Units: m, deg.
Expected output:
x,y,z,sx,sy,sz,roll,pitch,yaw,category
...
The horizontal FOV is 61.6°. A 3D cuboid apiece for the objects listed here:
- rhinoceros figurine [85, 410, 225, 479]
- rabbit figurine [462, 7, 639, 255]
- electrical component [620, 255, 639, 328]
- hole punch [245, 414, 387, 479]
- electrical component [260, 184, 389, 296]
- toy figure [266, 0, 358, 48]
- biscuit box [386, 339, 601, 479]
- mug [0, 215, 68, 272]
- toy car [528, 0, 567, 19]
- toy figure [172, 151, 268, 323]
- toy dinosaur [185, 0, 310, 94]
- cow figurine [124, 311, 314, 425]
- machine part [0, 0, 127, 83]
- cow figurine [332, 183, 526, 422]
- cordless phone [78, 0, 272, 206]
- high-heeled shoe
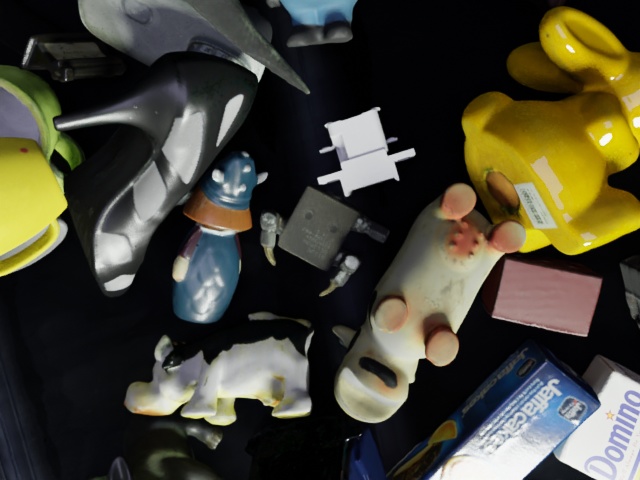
x,y,z,sx,sy,sz,roll,pitch,yaw,category
-0.136,0.207,0.445,0.112,0.190,0.073,36,98,-18,rhinoceros figurine
0.199,-0.087,0.408,0.173,0.122,0.162,-28,85,-4,rabbit figurine
0.312,0.045,0.426,0.115,0.058,0.134,-16,96,7,electrical component
0.001,0.219,0.463,0.142,0.116,0.092,-27,133,38,hole punch
-0.002,-0.003,0.465,0.102,0.045,0.078,34,103,1,electrical component
-0.004,-0.244,0.414,0.082,0.089,0.180,-7,108,-12,toy figure
0.140,0.179,0.464,0.063,0.059,0.202,40,102,0,biscuit box
-0.303,-0.026,0.489,0.109,0.081,0.107,-38,82,20,mug
0.173,-0.266,0.381,0.053,0.089,0.202,-2,97,11,toy car
-0.093,-0.005,0.467,0.058,0.064,0.154,17,101,12,toy figure
-0.131,-0.279,0.343,0.192,0.131,0.405,-10,73,-28,toy dinosaur
-0.089,0.112,0.477,0.167,0.068,0.098,-2,68,5,cow figurine
-0.240,-0.175,0.462,0.139,0.084,0.039,33,127,10,machine part
0.072,0.056,0.437,0.085,0.127,0.195,31,87,1,cow figurine
-0.135,-0.127,0.441,0.146,0.089,0.184,24,113,-17,cordless phone
-0.129,-0.042,0.445,0.145,0.248,0.086,-19,62,-25,high-heeled shoe
